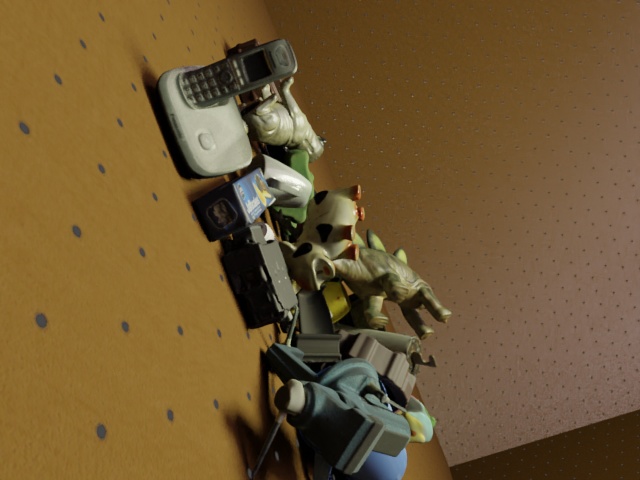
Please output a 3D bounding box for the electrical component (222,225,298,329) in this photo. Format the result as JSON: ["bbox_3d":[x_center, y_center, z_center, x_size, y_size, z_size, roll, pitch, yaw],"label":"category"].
[{"bbox_3d":[-0.083,0.047,0.747,0.115,0.058,0.134,-34,104,-84],"label":"electrical component"}]

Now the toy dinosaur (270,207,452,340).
[{"bbox_3d":[0.102,0.068,1.021,0.471,0.105,0.199,29,23,-38],"label":"toy dinosaur"}]

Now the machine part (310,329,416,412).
[{"bbox_3d":[0.070,0.221,0.893,0.056,0.180,0.179,-57,135,-37],"label":"machine part"}]

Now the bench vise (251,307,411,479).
[{"bbox_3d":[-0.004,0.188,0.658,0.223,0.128,0.241,18,10,-40],"label":"bench vise"}]

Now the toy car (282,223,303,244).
[{"bbox_3d":[-0.050,-0.071,1.141,0.053,0.089,0.202,58,12,-61],"label":"toy car"}]

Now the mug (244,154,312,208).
[{"bbox_3d":[-0.064,-0.093,0.917,0.110,0.107,0.080,13,-92,57],"label":"mug"}]

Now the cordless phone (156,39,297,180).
[{"bbox_3d":[-0.105,-0.169,0.698,0.089,0.184,0.146,-26,95,-86],"label":"cordless phone"}]

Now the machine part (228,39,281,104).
[{"bbox_3d":[-0.138,-0.365,1.306,0.201,0.087,0.201,28,42,-75],"label":"machine part"}]

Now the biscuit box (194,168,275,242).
[{"bbox_3d":[-0.116,-0.056,0.765,0.203,0.063,0.059,-78,145,-76],"label":"biscuit box"}]

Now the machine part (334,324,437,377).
[{"bbox_3d":[0.090,0.199,0.962,0.079,0.243,0.079,-10,101,-59],"label":"machine part"}]

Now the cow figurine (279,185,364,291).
[{"bbox_3d":[-0.002,-0.003,0.855,0.085,0.127,0.195,71,24,-43],"label":"cow figurine"}]

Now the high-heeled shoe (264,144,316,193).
[{"bbox_3d":[-0.065,-0.130,1.206,0.145,0.086,0.249,63,3,-51],"label":"high-heeled shoe"}]

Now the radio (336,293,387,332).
[{"bbox_3d":[0.077,0.226,1.078,0.073,0.131,0.230,57,15,-55],"label":"radio"}]

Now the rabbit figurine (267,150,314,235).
[{"bbox_3d":[-0.061,-0.099,1.056,0.159,0.121,0.170,60,-4,-15],"label":"rabbit figurine"}]

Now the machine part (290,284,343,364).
[{"bbox_3d":[-0.011,0.128,0.817,0.039,0.084,0.139,97,-10,-46],"label":"machine part"}]

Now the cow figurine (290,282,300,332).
[{"bbox_3d":[-0.026,0.110,0.927,0.098,0.068,0.167,64,6,-65],"label":"cow figurine"}]

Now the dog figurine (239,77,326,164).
[{"bbox_3d":[-0.079,-0.211,1.109,0.121,0.172,0.190,12,-40,52],"label":"dog figurine"}]

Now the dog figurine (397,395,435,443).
[{"bbox_3d":[0.145,0.324,1.163,0.108,0.192,0.219,36,49,-64],"label":"dog figurine"}]

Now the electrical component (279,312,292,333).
[{"bbox_3d":[-0.068,0.096,0.840,0.063,0.021,0.094,-87,156,-69],"label":"electrical component"}]
